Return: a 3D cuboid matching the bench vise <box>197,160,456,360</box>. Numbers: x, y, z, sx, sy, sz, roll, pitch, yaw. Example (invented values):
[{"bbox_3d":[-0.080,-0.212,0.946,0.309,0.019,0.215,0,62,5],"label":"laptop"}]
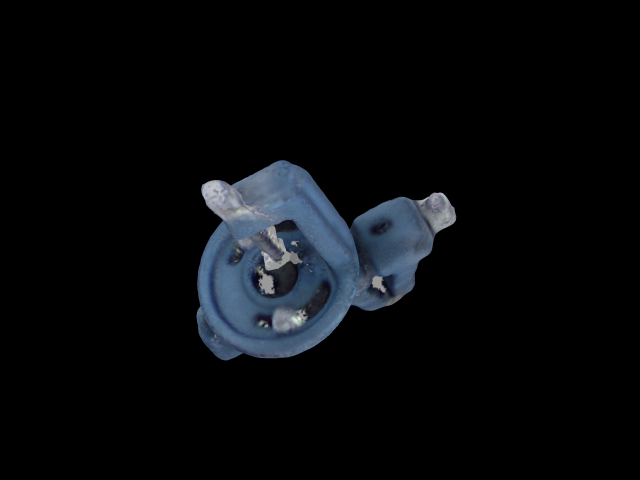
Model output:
[{"bbox_3d":[-0.004,-0.007,0.404,0.208,0.220,0.121,-39,69,-17],"label":"bench vise"}]
